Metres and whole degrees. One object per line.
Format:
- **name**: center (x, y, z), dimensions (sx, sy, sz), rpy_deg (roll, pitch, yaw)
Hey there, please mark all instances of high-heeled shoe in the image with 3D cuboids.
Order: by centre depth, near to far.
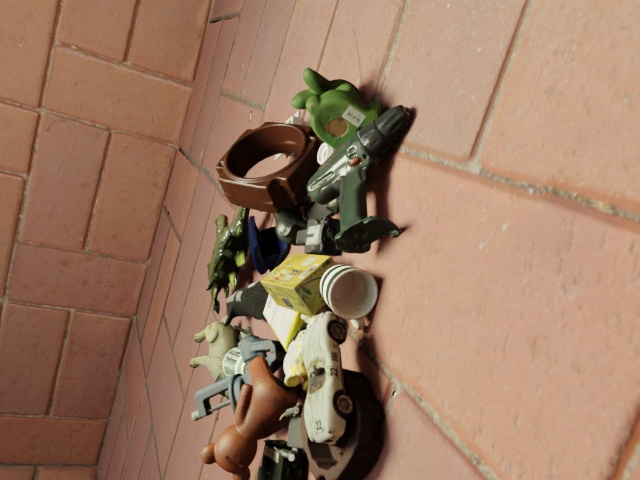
- **high-heeled shoe**: center (-0.155, 0.132, 1.334), dimensions (0.249, 0.086, 0.145), rpy_deg (-35, 15, 32)

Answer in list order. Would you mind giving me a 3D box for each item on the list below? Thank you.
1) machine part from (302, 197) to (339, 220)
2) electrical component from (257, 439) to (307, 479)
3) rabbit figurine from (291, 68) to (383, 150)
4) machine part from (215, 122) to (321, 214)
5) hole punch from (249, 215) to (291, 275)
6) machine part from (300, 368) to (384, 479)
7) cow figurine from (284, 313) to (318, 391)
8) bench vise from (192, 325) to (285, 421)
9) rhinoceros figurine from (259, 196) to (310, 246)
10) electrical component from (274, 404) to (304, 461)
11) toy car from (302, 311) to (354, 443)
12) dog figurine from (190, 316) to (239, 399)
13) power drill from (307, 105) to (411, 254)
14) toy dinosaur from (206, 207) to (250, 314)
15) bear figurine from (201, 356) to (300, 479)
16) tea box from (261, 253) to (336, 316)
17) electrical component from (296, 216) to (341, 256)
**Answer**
- **machine part**: center (0.011, -0.078, 1.085), dimensions (0.139, 0.039, 0.084), rpy_deg (-38, 50, 52)
- **electrical component**: center (-0.073, 0.452, 1.008), dimensions (0.115, 0.058, 0.134), rpy_deg (-12, 68, 65)
- **rabbit figurine**: center (0.026, -0.252, 1.023), dimensions (0.170, 0.159, 0.121), rpy_deg (-83, 18, -55)
- **machine part**: center (-0.104, -0.160, 1.144), dimensions (0.201, 0.087, 0.201), rpy_deg (14, 57, 30)
- **hole punch**: center (-0.136, 0.013, 1.293), dimensions (0.115, 0.092, 0.142), rpy_deg (-62, 34, 38)
- **machine part**: center (0.033, 0.295, 0.858), dimensions (0.179, 0.056, 0.179), rpy_deg (-39, 44, 50)
- **cow figurine**: center (-0.017, 0.190, 1.000), dimensions (0.167, 0.068, 0.098), rpy_deg (-65, 23, 23)
- **bench vise**: center (-0.175, 0.306, 1.133), dimensions (0.241, 0.129, 0.223), rpy_deg (-27, 78, 13)
- **rhinoceros figurine**: center (-0.082, -0.067, 1.188), dimensions (0.073, 0.112, 0.190), rpy_deg (-59, 39, 38)
- **electrical component**: center (-0.035, 0.345, 0.950), dimensions (0.078, 0.045, 0.102), rpy_deg (6, 79, 30)
- **toy car**: center (0.007, 0.207, 0.832), dimensions (0.073, 0.056, 0.202), rpy_deg (-44, 40, 44)
- **dog figurine**: center (-0.231, 0.299, 1.373), dimensions (0.191, 0.121, 0.172), rpy_deg (16, 97, 50)
- **power drill**: center (0.074, -0.095, 0.902), dimensions (0.232, 0.086, 0.207), rpy_deg (-32, 56, 34)
- **toy dinosaur**: center (-0.236, 0.021, 1.436), dimensions (0.199, 0.105, 0.470), rpy_deg (-105, 28, -58)
- **bear figurine**: center (-0.127, 0.340, 1.010), dimensions (0.196, 0.120, 0.132), rpy_deg (-55, 12, 3)
- **tea box**: center (-0.034, 0.081, 1.027), dimensions (0.098, 0.068, 0.170), rpy_deg (-39, 16, -19)
- **electrical component**: center (-0.002, -0.003, 1.069), dimensions (0.119, 0.048, 0.075), rpy_deg (-16, 65, 62)
